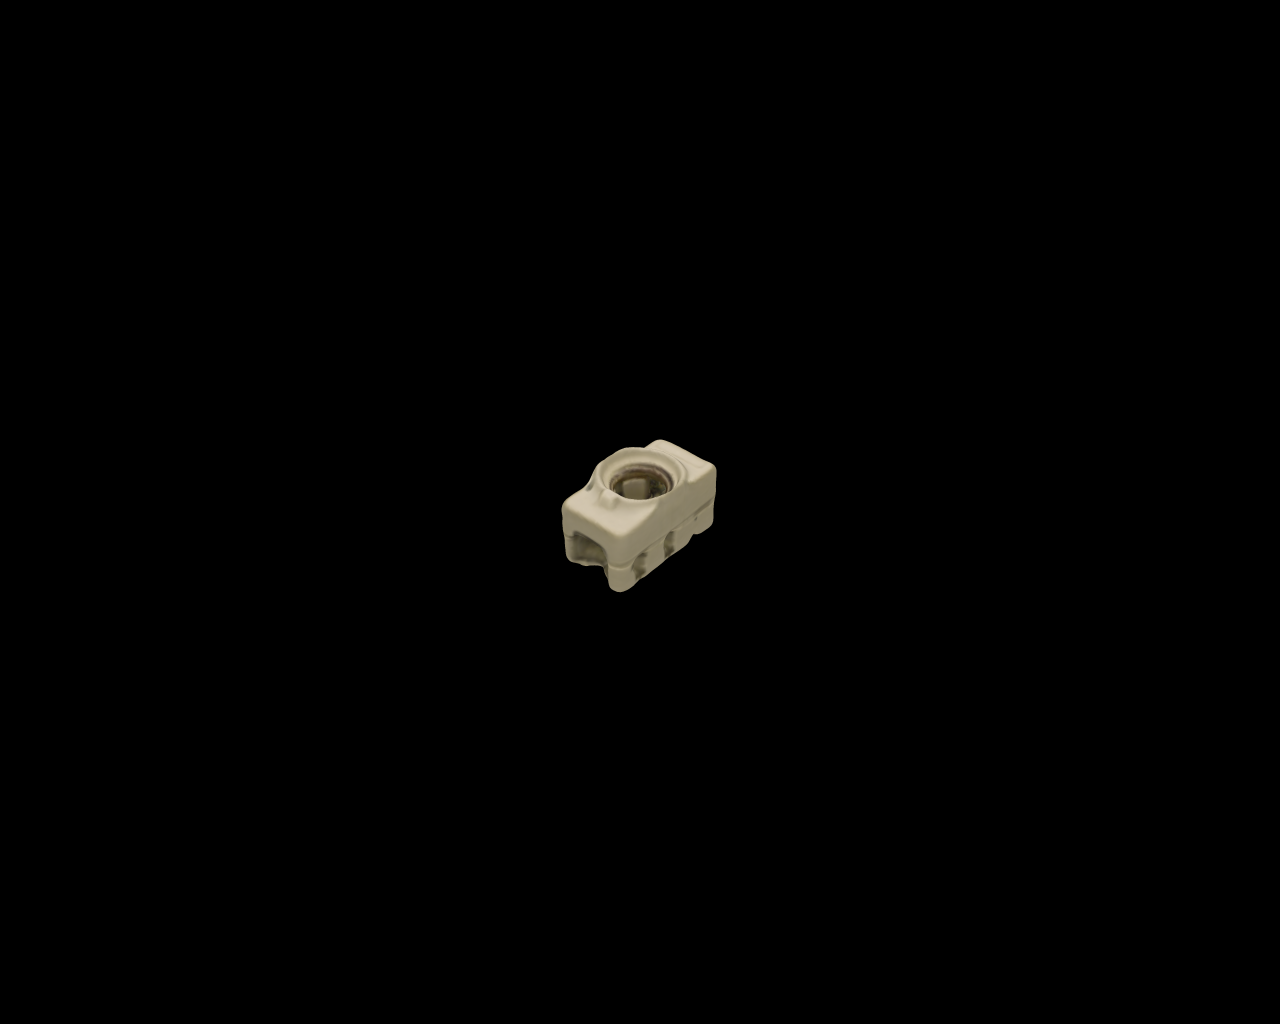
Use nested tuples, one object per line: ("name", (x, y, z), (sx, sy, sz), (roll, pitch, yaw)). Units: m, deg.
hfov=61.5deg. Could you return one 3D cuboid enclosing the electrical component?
("electrical component", (0.001, -0.003, 0.650), (0.050, 0.055, 0.090), (31, 49, 31))
